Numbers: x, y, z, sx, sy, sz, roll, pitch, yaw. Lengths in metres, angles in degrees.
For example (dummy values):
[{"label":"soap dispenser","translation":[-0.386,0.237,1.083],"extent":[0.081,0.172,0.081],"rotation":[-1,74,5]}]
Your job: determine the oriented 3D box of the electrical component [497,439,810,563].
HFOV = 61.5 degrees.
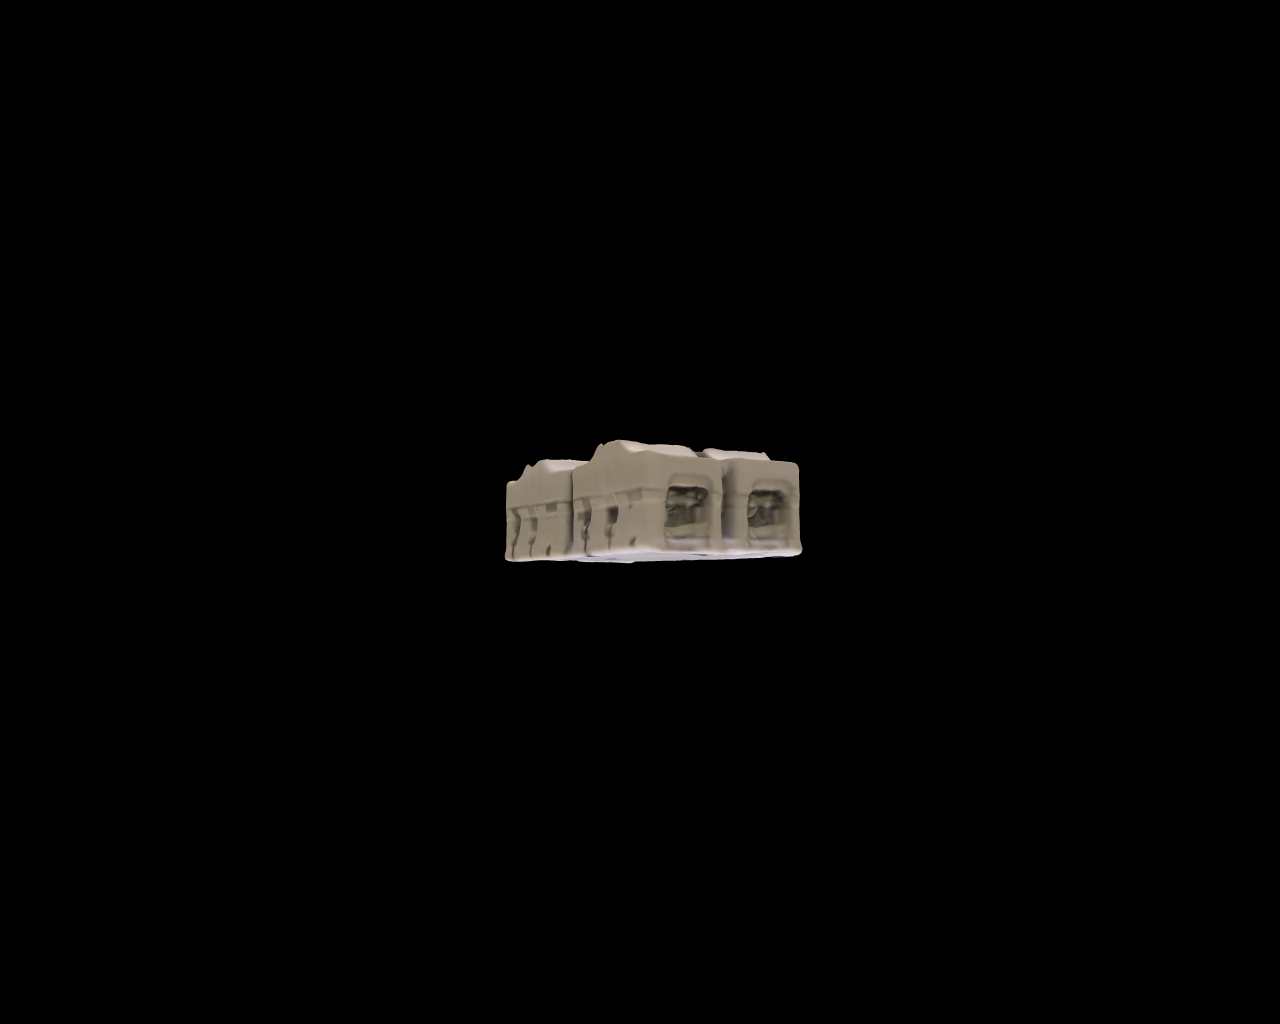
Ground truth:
[{"label":"electrical component","translation":[0.001,-0.003,0.650],"extent":[0.105,0.060,0.186],"rotation":[3,-5,-32]}]
